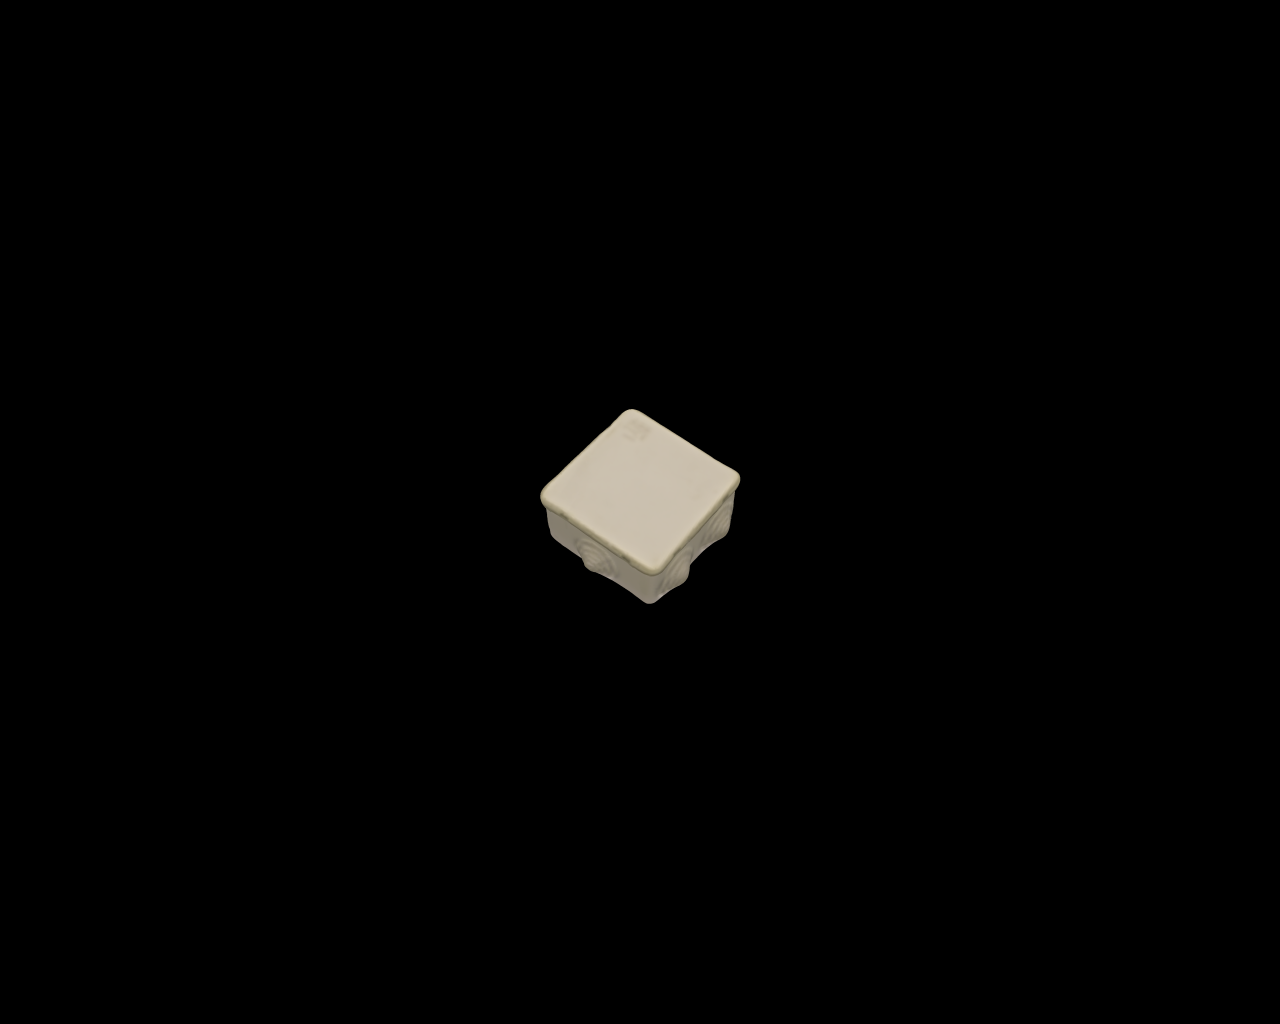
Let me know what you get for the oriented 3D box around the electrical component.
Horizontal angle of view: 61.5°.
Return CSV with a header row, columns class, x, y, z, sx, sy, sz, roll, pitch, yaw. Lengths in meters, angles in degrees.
class,x,y,z,sx,sy,sz,roll,pitch,yaw
electrical component,0.001,-0.003,0.650,0.100,0.100,0.048,33,-28,20
